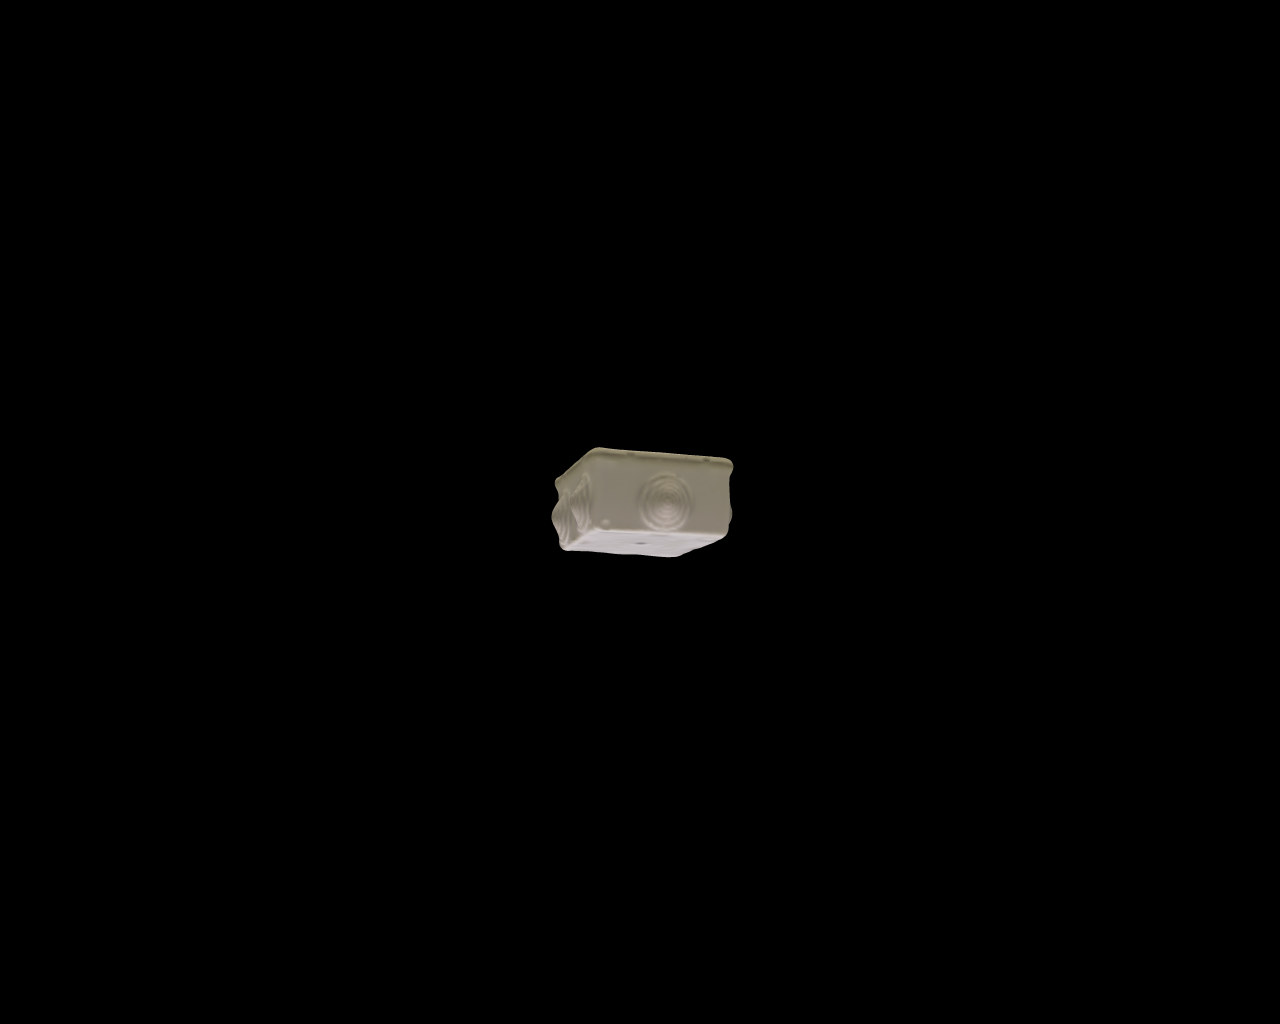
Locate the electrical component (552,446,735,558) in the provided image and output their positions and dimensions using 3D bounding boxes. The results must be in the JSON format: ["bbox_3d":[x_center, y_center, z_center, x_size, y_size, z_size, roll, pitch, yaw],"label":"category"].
[{"bbox_3d":[0.001,-0.003,0.650,0.100,0.048,0.099,4,-12,-19],"label":"electrical component"}]
